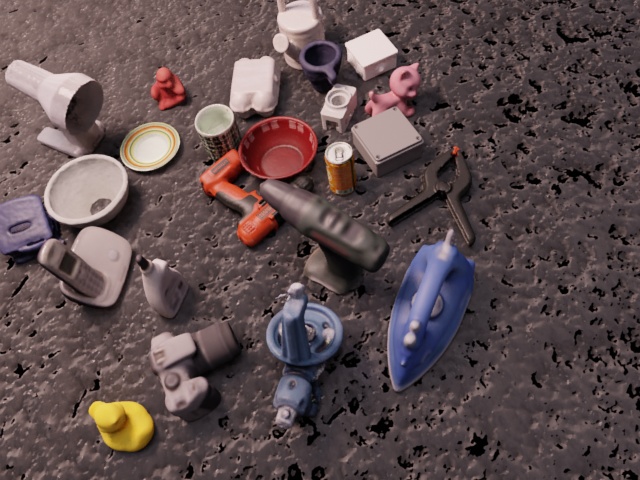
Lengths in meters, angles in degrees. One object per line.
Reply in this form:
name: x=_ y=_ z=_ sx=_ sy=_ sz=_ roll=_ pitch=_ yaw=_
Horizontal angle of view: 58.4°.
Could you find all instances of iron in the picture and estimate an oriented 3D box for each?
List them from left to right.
iron: x=0.171 y=0.110 z=0.922 sx=0.118 sy=0.142 sz=0.258 roll=18 pitch=64 yaw=17

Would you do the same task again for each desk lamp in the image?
desk lamp: x=-0.533 y=-0.269 z=1.182 sx=0.202 sy=0.214 sz=0.118 roll=20 pitch=65 yaw=17

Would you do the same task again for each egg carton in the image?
egg carton: x=-0.140 y=-0.336 z=1.256 sx=0.107 sy=0.069 sz=0.150 roll=-3 pitch=60 yaw=5

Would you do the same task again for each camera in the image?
camera: x=-0.198 y=0.200 z=0.939 sx=0.137 sy=0.101 sz=0.143 roll=-25 pitch=61 yaw=-7

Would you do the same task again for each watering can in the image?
watering can: x=-0.043 y=-0.471 z=1.249 sx=0.101 sy=0.194 sz=0.173 roll=0 pitch=60 yaw=7

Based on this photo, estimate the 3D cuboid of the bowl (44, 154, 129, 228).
bowl: x=-0.455 y=-0.085 z=1.149 sx=0.167 sy=0.075 sz=0.167 roll=-3 pitch=60 yaw=5

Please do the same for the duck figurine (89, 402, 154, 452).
duck figurine: x=-0.321 y=0.290 z=0.911 sx=0.104 sy=0.086 sz=0.077 roll=22 pitch=65 yaw=18

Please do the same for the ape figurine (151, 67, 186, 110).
ape figurine: x=-0.338 y=-0.343 z=1.271 sx=0.077 sy=0.092 sz=0.076 roll=18 pitch=64 yaw=16

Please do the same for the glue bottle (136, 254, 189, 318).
glue bottle: x=-0.277 y=0.069 z=0.982 sx=0.037 sy=0.173 sz=0.078 roll=15 pitch=63 yaw=15

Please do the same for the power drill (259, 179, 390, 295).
power drill: x=0.009 y=0.003 z=0.964 sx=0.229 sy=0.209 sz=0.076 roll=26 pitch=67 yaw=20

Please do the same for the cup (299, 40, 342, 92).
cup: x=0.011 y=-0.358 z=1.236 sx=0.092 sy=0.095 sz=0.117 roll=-24 pitch=60 yaw=-7

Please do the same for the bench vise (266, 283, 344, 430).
bench vise: x=-0.022 y=0.170 z=0.866 sx=0.121 sy=0.220 sz=0.207 roll=-8 pitch=60 yaw=3

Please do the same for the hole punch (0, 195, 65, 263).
hole punch: x=-0.572 y=-0.022 z=1.117 sx=0.108 sy=0.091 sz=0.101 roll=-21 pitch=60 yaw=-5

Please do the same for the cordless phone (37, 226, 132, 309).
cordless phone: x=-0.418 y=0.028 z=1.015 sx=0.094 sy=0.185 sz=0.147 roll=1 pitch=61 yaw=8

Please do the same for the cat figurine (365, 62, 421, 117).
cat figurine: x=0.155 y=-0.307 z=1.176 sx=0.128 sy=0.118 sz=0.067 roll=-24 pitch=60 yaw=-7
